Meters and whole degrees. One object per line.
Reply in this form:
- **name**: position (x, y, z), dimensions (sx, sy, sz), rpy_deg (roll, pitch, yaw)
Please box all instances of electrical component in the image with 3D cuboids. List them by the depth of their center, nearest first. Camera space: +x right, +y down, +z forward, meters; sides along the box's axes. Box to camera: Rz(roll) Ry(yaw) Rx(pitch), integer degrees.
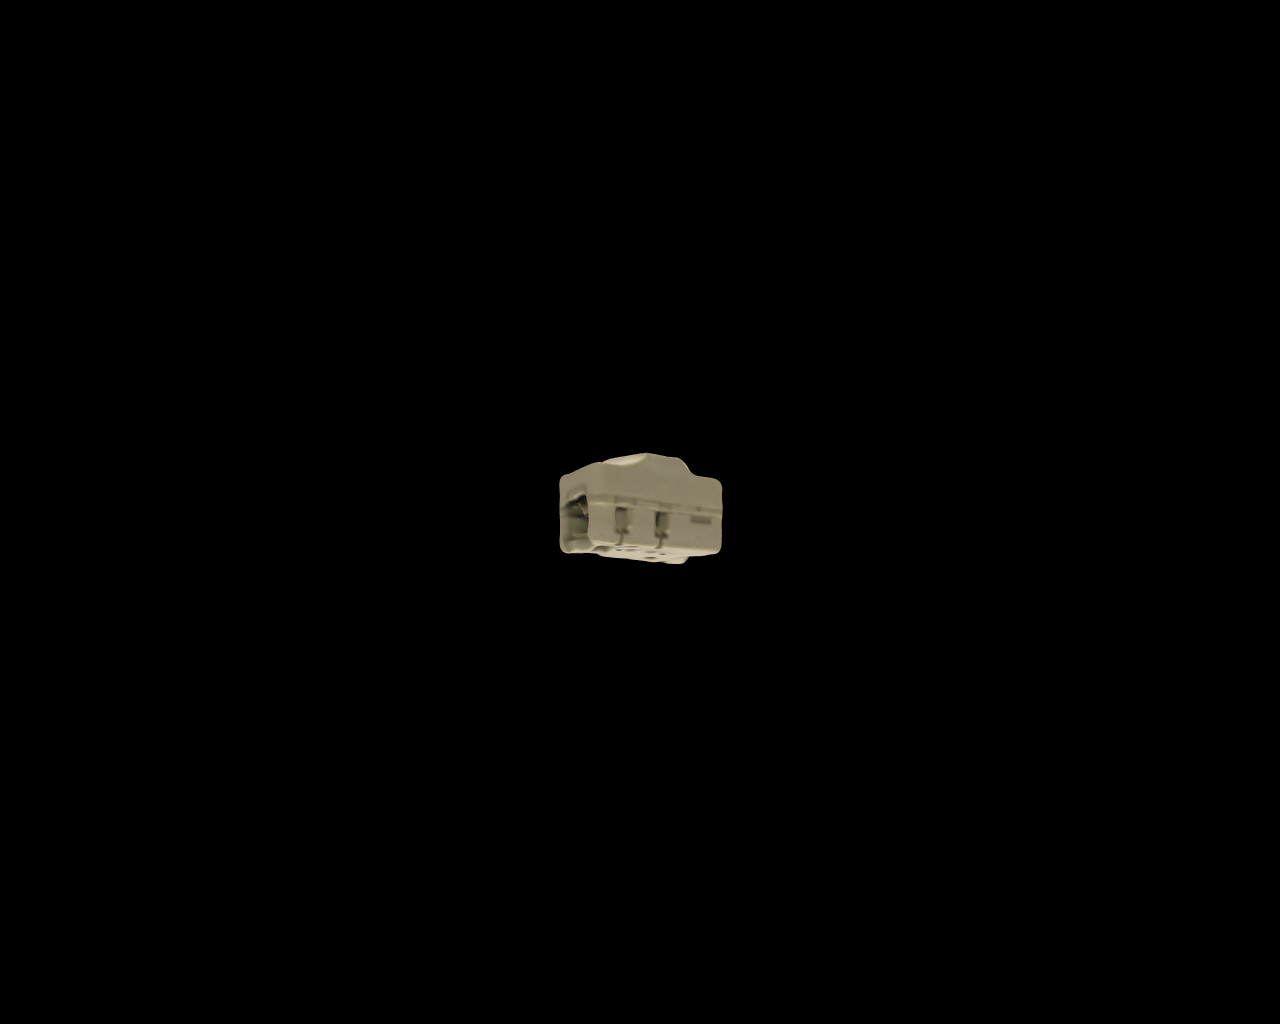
- **electrical component**: position (0.001, -0.003, 0.650), dimensions (0.089, 0.056, 0.050), rpy_deg (7, -14, -30)
